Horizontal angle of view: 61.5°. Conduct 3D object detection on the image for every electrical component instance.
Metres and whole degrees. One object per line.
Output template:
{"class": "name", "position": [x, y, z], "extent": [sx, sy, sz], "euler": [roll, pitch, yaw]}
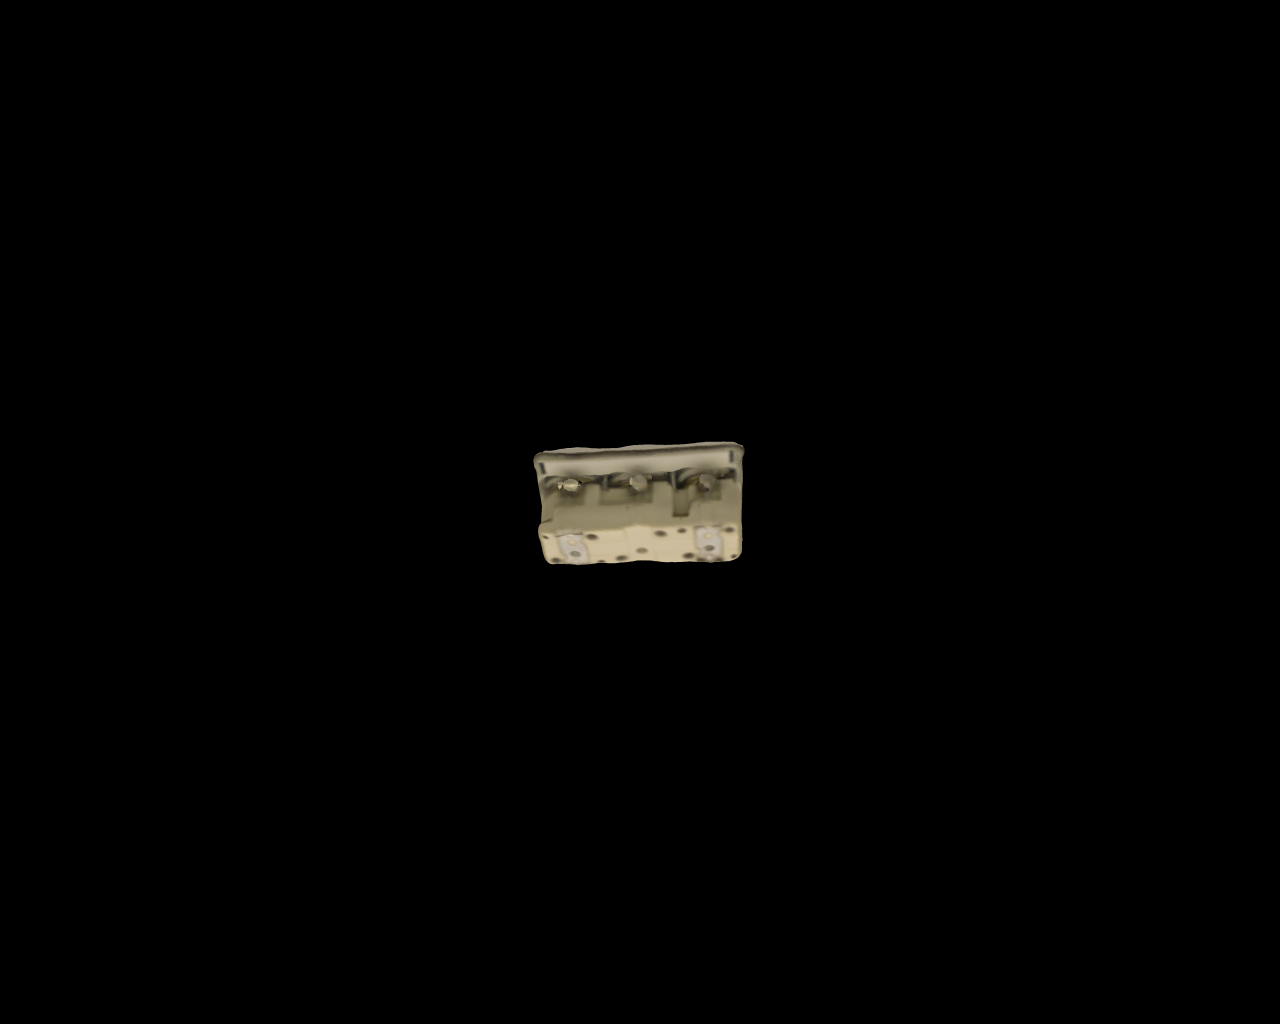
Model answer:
{"class": "electrical component", "position": [0.001, -0.003, 0.650], "extent": [0.121, 0.063, 0.078], "euler": [-2, -35, 2]}
